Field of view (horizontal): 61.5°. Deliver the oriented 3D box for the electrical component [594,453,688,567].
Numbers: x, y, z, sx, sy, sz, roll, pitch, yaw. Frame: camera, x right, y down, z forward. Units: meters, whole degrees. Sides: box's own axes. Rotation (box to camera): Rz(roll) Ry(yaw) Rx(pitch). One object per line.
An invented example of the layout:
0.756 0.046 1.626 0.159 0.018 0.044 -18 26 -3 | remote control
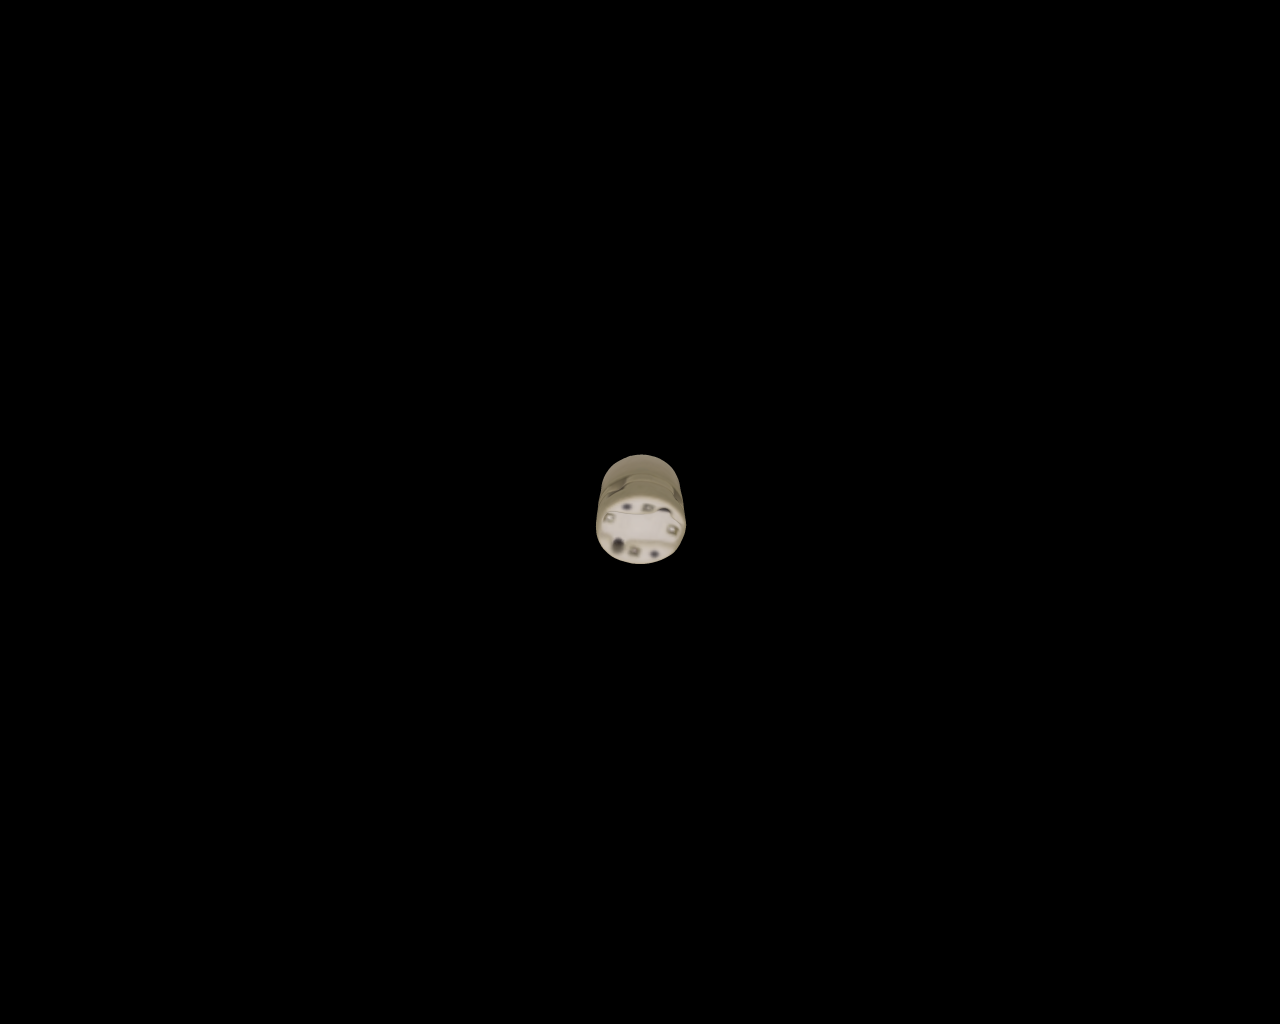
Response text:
0.001 -0.003 0.650 0.055 0.055 0.047 0 37 0 | electrical component
